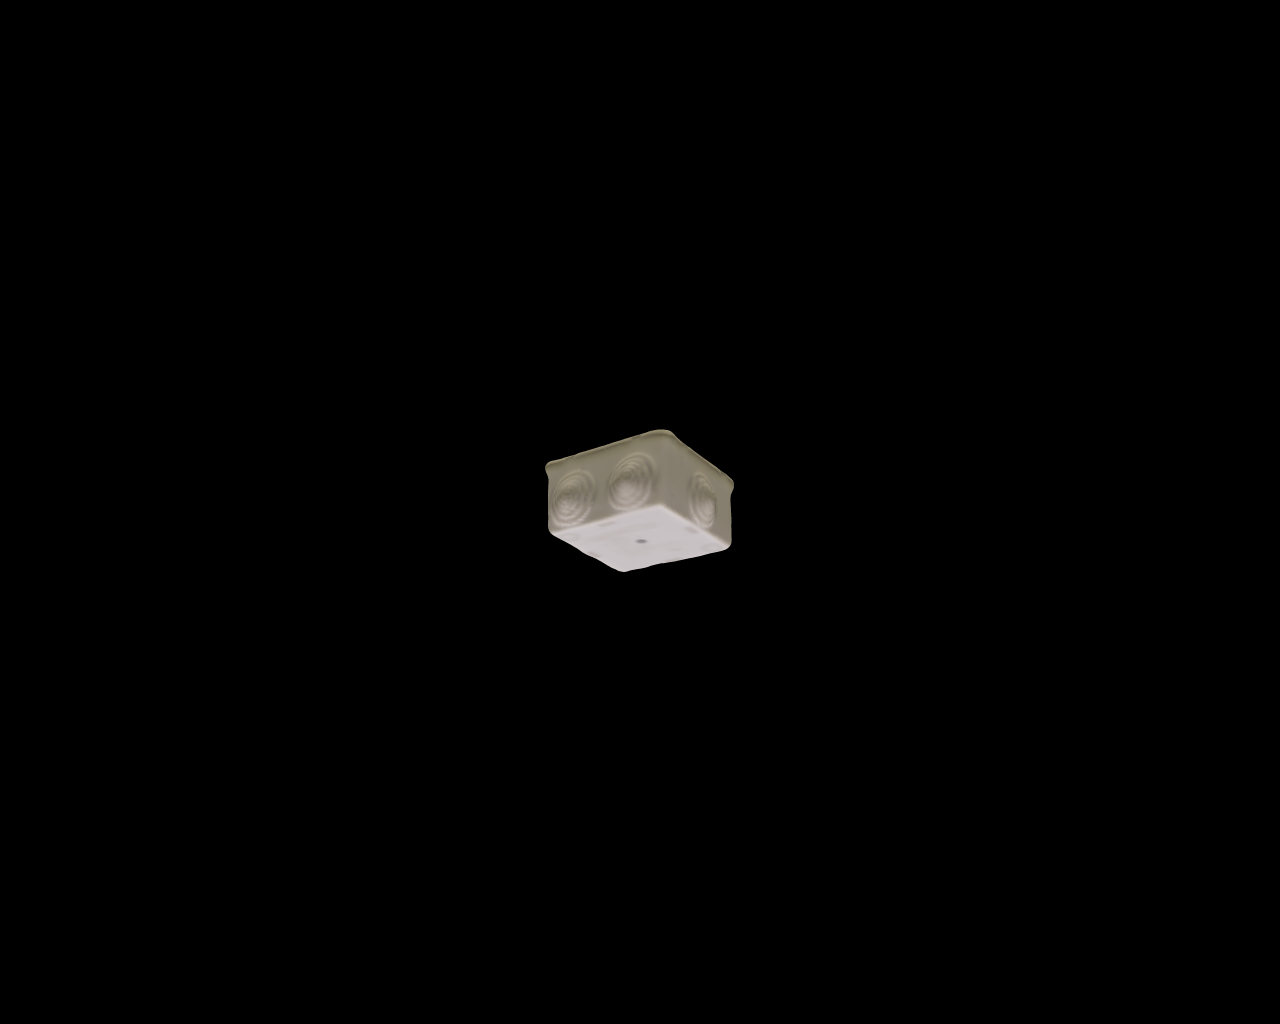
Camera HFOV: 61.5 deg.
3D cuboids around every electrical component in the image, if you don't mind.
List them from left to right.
[{"bbox_3d":[0.001,-0.003,0.650,0.099,0.048,0.099,-14,-27,29],"label":"electrical component"}]
